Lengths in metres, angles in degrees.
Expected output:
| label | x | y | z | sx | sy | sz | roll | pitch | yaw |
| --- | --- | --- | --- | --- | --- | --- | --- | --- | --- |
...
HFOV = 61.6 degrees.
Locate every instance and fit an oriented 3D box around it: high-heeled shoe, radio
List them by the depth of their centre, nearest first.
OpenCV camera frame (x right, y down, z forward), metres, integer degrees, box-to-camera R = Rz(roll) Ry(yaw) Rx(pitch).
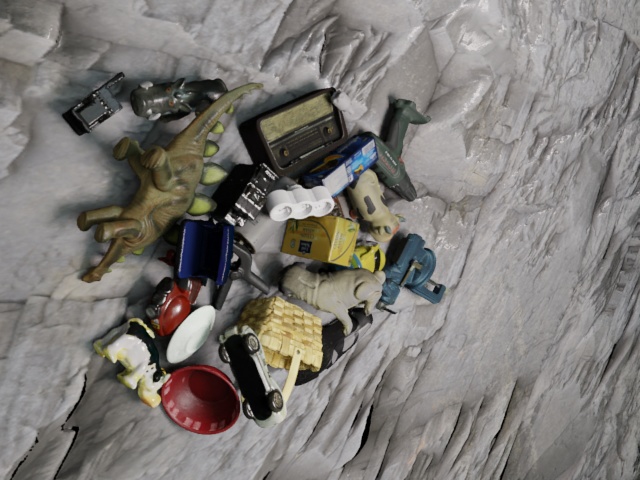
| label | x | y | z | sx | sy | sz | roll | pitch | yaw |
| --- | --- | --- | --- | --- | --- | --- | --- | --- | --- |
| radio | -0.049 | -0.232 | 1.160 | 0.229 | 0.073 | 0.131 | -32 | 114 | -31 |
| high-heeled shoe | 0.034 | 0.259 | 1.307 | 0.249 | 0.086 | 0.145 | -47 | 153 | -4 |

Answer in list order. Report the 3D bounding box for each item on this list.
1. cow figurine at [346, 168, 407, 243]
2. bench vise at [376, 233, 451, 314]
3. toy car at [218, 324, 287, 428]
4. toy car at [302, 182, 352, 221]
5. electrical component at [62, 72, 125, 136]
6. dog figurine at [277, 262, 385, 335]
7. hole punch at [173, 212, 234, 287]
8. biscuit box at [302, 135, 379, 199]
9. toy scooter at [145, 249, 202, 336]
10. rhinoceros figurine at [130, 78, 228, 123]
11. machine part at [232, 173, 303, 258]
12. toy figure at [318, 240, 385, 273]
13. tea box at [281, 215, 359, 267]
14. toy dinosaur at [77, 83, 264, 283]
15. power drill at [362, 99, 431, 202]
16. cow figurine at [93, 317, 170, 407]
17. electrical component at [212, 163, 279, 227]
| label | x | y | z | sx | sy | sz | roll | pitch | yaw |
| --- | --- | --- | --- | --- | --- | --- | --- | --- | --- |
| cow figurine | 0.128 | -0.082 | 1.284 | 0.085 | 0.127 | 0.194 | -35 | 113 | -27 |
| bench vise | 0.246 | 0.110 | 1.404 | 0.240 | 0.129 | 0.223 | 30 | 74 | -28 |
| toy car | -0.128 | 0.257 | 1.019 | 0.201 | 0.073 | 0.056 | 66 | 21 | 3 |
| toy car | 0.024 | -0.076 | 1.252 | 0.089 | 0.053 | 0.201 | -32 | 115 | -29 |
| electrical component | -0.371 | -0.231 | 0.910 | 0.119 | 0.075 | 0.047 | -48 | 120 | -26 |
| dog figurine | 0.024 | 0.088 | 1.158 | 0.190 | 0.121 | 0.172 | 39 | 90 | -18 |
| hole punch | -0.190 | 0.021 | 0.962 | 0.115 | 0.092 | 0.142 | -3 | 98 | -75 |
| biscuit box | 0.050 | -0.163 | 1.196 | 0.203 | 0.063 | 0.059 | -42 | 131 | -35 |
| toy scooter | -0.271 | 0.085 | 1.002 | 0.184 | 0.075 | 0.135 | -65 | 161 | -18 |
| rhinoceros figurine | -0.255 | -0.253 | 0.975 | 0.190 | 0.112 | 0.073 | -21 | 110 | -43 |
| machine part | -0.111 | -0.054 | 1.131 | 0.243 | 0.079 | 0.079 | -49 | 122 | -23 |
| toy figure | 0.081 | 0.061 | 1.295 | 0.180 | 0.082 | 0.089 | -28 | 124 | -38 |
| tea box | -0.002 | -0.004 | 1.164 | 0.068 | 0.170 | 0.098 | 16 | 84 | -40 |
| toy dinosaur | -0.266 | -0.107 | 0.947 | 0.471 | 0.105 | 0.198 | -53 | 152 | 5 |
| power drill | 0.202 | -0.234 | 1.363 | 0.232 | 0.086 | 0.207 | 33 | 83 | -33 |
| cow figurine | -0.332 | 0.228 | 1.001 | 0.098 | 0.068 | 0.167 | -44 | 120 | -32 |
| electrical component | -0.157 | -0.088 | 1.068 | 0.058 | 0.115 | 0.134 | 41 | 69 | -32 |
